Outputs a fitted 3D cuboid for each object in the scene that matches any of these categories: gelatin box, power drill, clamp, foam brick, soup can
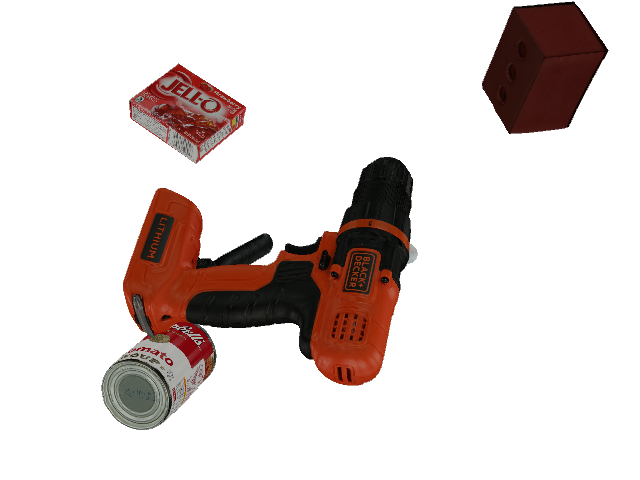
[{"bbox_3d":[-0.130,-0.125,1.040,0.089,0.030,0.073,35,54,16],"label":"gelatin box"},{"bbox_3d":[-0.032,0.008,0.751,0.188,0.184,0.057,4,-39,13],"label":"power drill"},{"bbox_3d":[-0.125,0.037,1.241,0.120,0.039,0.171,-2,39,12],"label":"clamp"},{"bbox_3d":[0.155,-0.120,0.748,0.051,0.053,0.078,-10,-35,-19],"label":"foam brick"},{"bbox_3d":[-0.144,0.119,0.959,0.069,0.068,0.102,0,17,18],"label":"soup can"}]

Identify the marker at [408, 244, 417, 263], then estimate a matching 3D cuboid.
[{"bbox_3d":[0.049,0.018,0.957,0.020,0.020,0.120,0,6,36],"label":"marker"}]
